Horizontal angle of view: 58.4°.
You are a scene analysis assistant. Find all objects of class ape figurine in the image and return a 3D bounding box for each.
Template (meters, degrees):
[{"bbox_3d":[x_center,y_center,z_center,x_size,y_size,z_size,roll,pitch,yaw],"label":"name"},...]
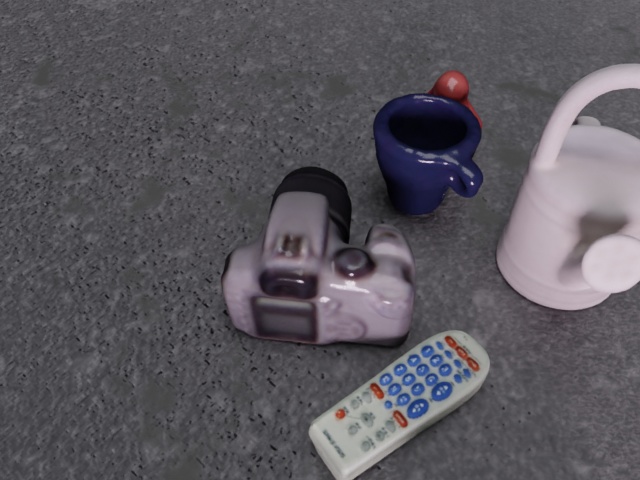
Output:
[{"bbox_3d":[0.122,-0.123,0.563,0.077,0.092,0.076,10,51,9],"label":"ape figurine"}]

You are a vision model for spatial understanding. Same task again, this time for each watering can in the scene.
[{"bbox_3d":[0.204,-0.035,0.420,0.101,0.194,0.172,-8,50,-6],"label":"watering can"}]

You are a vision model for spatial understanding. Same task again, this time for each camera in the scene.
[{"bbox_3d":[0.004,0.002,0.453,0.143,0.101,0.137,4,50,4],"label":"camera"}]

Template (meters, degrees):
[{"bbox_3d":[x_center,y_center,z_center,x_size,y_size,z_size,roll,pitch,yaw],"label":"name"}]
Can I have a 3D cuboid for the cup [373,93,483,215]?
[{"bbox_3d":[0.098,-0.060,0.508,0.092,0.095,0.117,-23,53,-18],"label":"cup"}]
